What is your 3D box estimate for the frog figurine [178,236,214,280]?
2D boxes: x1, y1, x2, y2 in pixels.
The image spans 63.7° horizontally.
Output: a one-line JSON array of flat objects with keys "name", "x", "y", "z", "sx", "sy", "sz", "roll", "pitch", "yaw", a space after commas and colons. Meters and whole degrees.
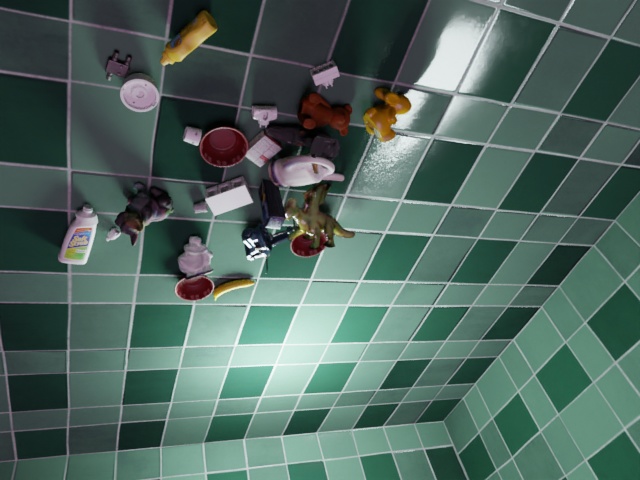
[{"name": "frog figurine", "x": -0.494, "y": 0.061, "z": 2.029, "sx": 0.137, "sy": 0.124, "sz": 0.158, "roll": -12, "pitch": 99, "yaw": 4}]

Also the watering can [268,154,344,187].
[{"name": "watering can", "x": -0.048, "y": -0.241, "z": 1.842, "sx": 0.224, "sy": 0.105, "sz": 0.346, "roll": -6, "pitch": 172, "yaw": 18}]

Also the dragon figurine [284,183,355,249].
[{"name": "dragon figurine", "x": 0.006, "y": -0.100, "z": 1.987, "sx": 0.412, "sy": 0.123, "sz": 0.239, "roll": -9, "pitch": 114, "yaw": -44}]
